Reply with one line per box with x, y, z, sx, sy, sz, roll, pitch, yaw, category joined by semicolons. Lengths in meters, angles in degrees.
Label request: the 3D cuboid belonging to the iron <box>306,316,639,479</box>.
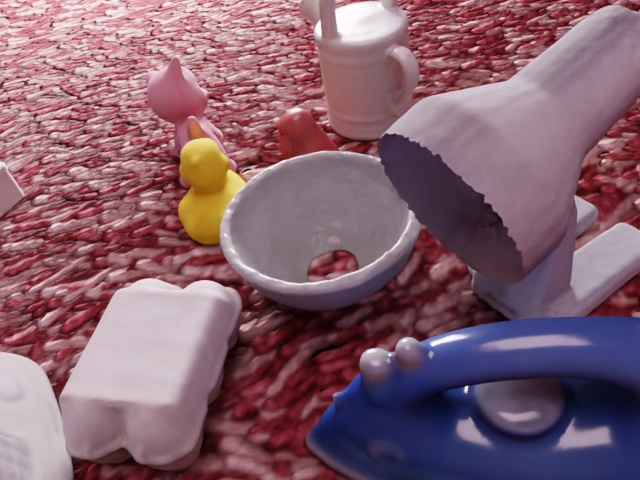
0.107;0.091;0.332;0.258;0.142;0.118;-4;46;9;iron

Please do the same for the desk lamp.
0.149;-0.034;0.395;0.203;0.214;0.117;-32;48;-18;desk lamp

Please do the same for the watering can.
0.038;-0.215;0.608;0.172;0.194;0.101;20;53;28;watering can

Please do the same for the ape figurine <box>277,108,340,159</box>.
-0.018;-0.091;0.571;0.076;0.092;0.078;-1;46;11;ape figurine

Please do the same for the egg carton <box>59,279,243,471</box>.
-0.121;0.095;0.428;0.107;0.069;0.150;1;46;13;egg carton

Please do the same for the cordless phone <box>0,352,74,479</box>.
-0.245;0.104;0.363;0.094;0.185;0.147;-30;48;-17;cordless phone

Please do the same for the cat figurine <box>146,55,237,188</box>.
-0.147;-0.138;0.627;0.067;0.118;0.127;-22;46;-10;cat figurine

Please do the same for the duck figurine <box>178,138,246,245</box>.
-0.109;-0.055;0.560;0.077;0.086;0.104;-10;45;3;duck figurine

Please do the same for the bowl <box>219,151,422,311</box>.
0.004;0.002;0.488;0.167;0.075;0.167;-6;45;6;bowl
